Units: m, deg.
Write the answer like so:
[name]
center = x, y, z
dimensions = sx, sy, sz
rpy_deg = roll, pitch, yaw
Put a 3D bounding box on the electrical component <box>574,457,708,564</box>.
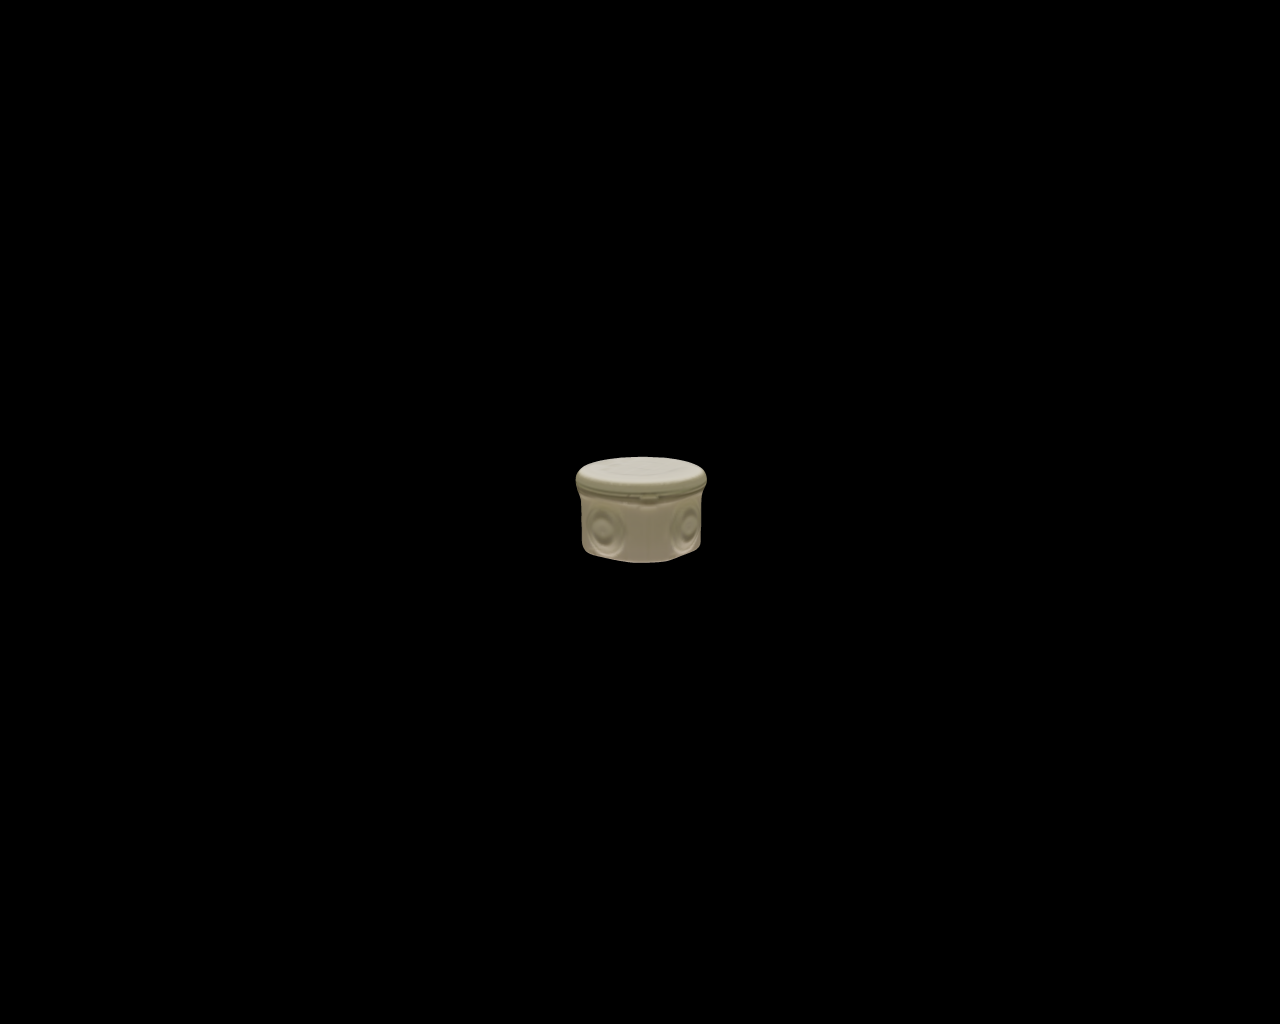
[electrical component]
center = 0.001, -0.003, 0.650
dimensions = 0.080, 0.051, 0.080
rpy_deg = 0, 14, 0
